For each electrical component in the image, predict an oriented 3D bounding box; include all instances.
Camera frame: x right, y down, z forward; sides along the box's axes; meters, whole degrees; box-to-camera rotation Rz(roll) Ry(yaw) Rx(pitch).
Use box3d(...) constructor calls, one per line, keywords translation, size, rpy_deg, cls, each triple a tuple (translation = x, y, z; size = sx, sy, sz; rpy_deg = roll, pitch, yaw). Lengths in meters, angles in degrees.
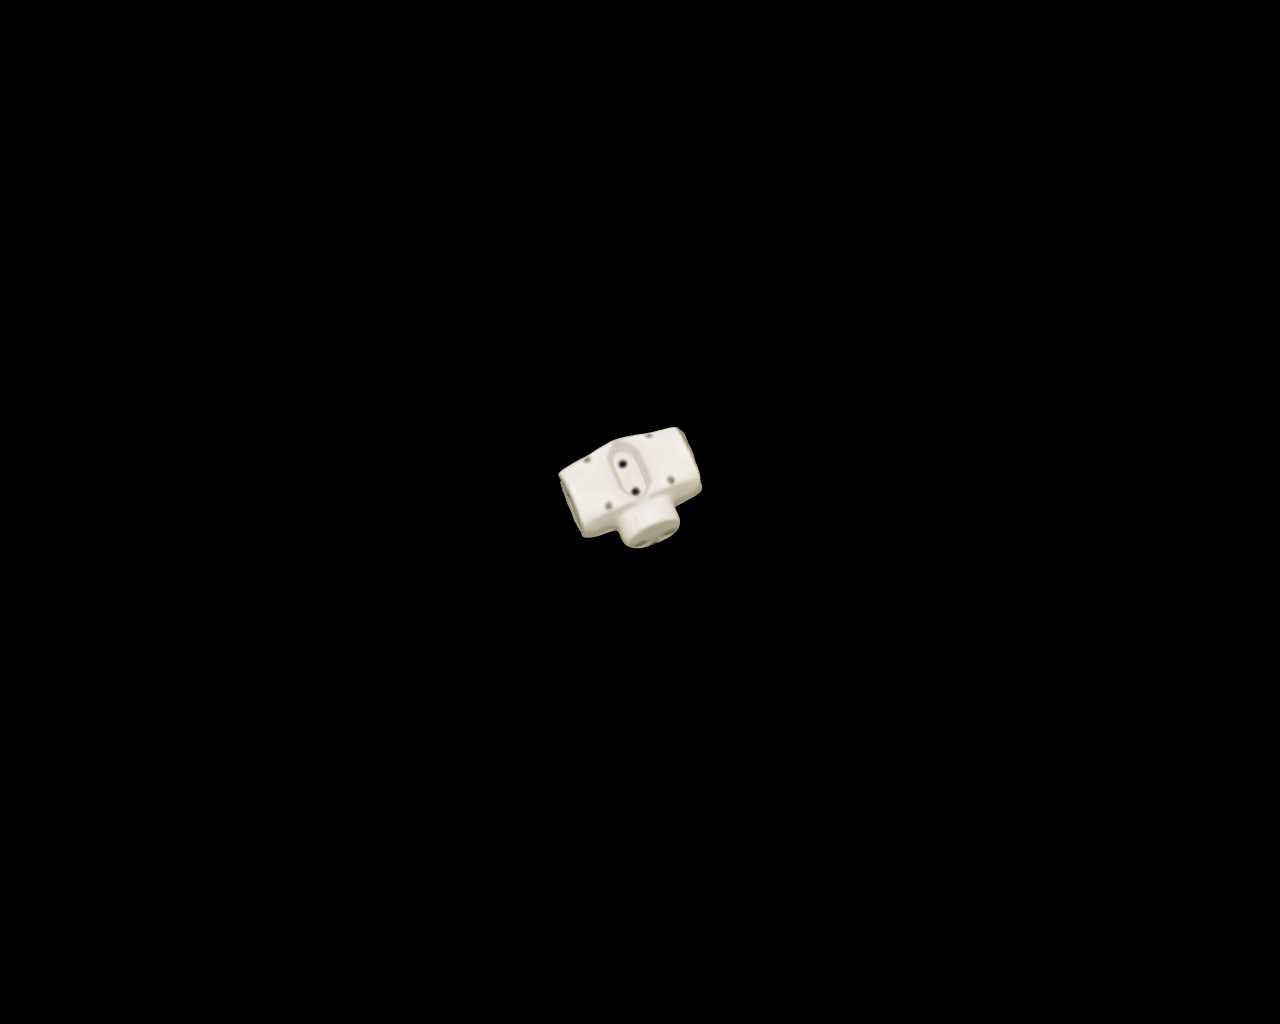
box3d(translation=(0.001, -0.003, 0.650), size=(0.077, 0.079, 0.043), rpy_deg=(-21, -18, -7), cls="electrical component")
